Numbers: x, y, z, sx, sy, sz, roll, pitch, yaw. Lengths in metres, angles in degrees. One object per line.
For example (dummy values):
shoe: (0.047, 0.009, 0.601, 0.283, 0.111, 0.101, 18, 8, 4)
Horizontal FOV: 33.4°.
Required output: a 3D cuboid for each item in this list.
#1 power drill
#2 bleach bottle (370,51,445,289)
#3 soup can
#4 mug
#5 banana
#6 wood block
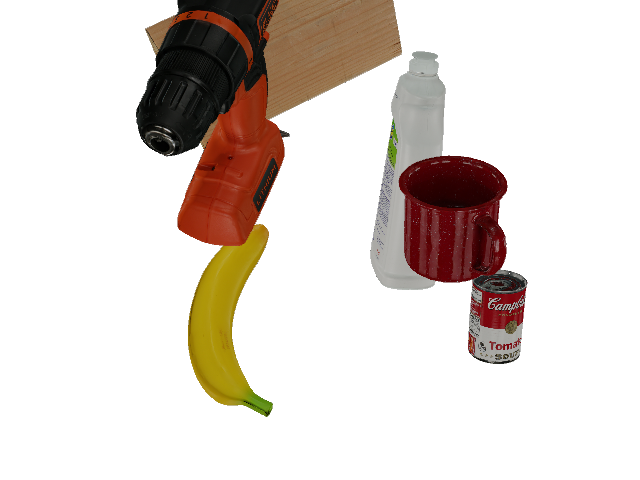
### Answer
power drill: (-0.063, -0.080, 0.680, 0.057, 0.184, 0.188, 17, -36, 8)
bleach bottle: (0.101, -0.078, 1.168, 0.068, 0.251, 0.102, 0, 26, -10)
soup can: (0.223, 0.096, 1.351, 0.068, 0.102, 0.068, 1, 22, 0)
mug: (0.121, -0.012, 0.930, 0.093, 0.081, 0.117, -21, 38, -26)
banana: (-0.078, 0.065, 0.911, 0.069, 0.198, 0.037, 7, -39, -13)
wood block: (-0.040, -0.181, 0.975, 0.206, 0.090, 0.091, -27, -38, -8)
